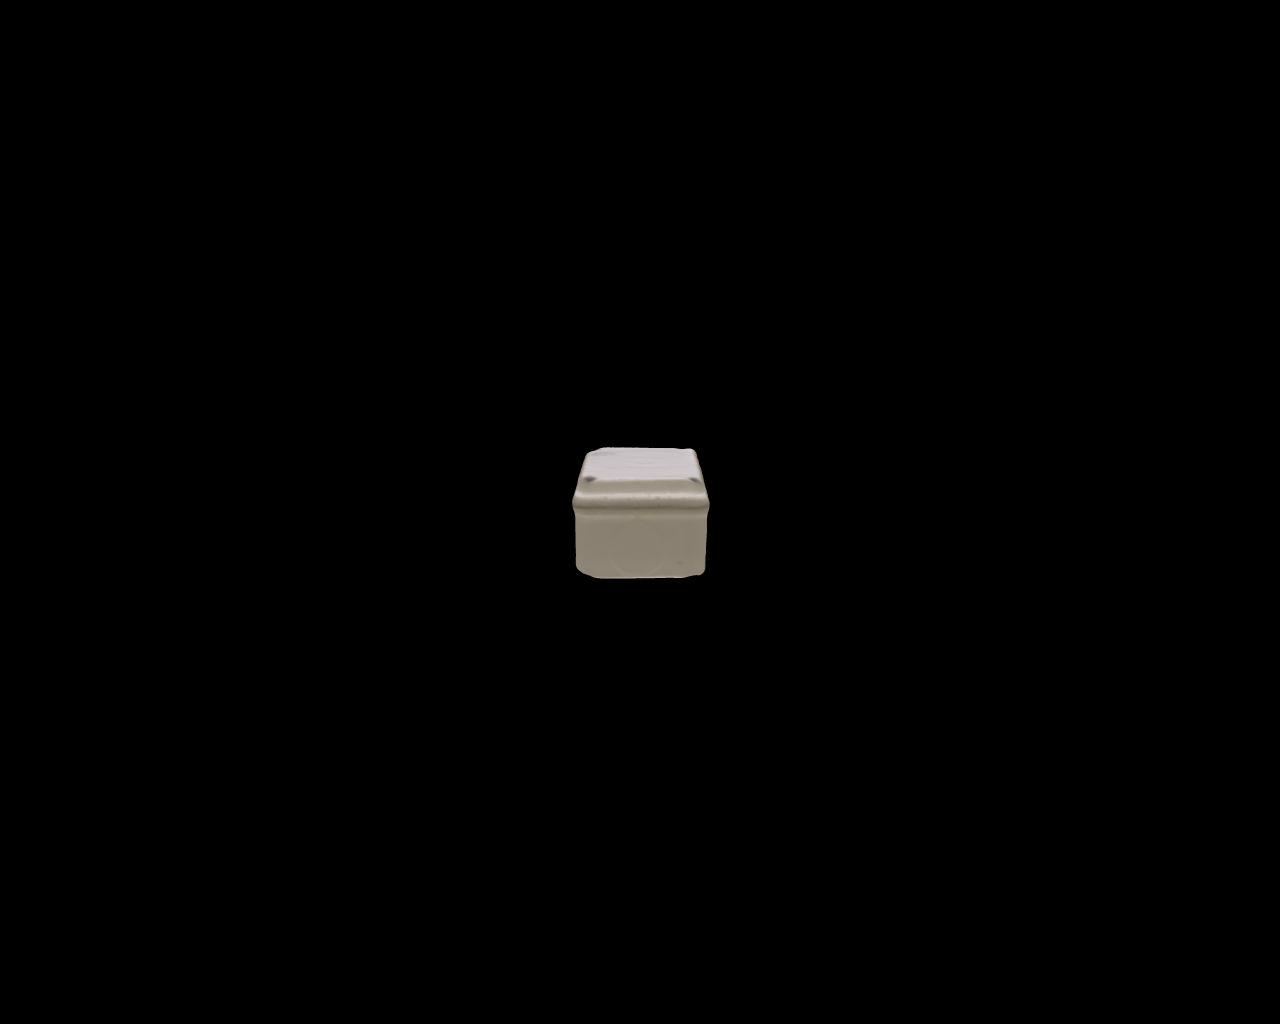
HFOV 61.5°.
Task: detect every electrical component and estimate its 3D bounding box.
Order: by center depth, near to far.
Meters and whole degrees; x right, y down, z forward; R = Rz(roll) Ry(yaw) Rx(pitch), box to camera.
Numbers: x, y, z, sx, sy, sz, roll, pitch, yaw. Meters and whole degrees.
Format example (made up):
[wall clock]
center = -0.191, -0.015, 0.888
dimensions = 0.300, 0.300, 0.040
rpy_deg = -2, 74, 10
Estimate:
[electrical component]
center = 0.001, -0.003, 0.650
dimensions = 0.078, 0.057, 0.113
rpy_deg = 0, 13, 0
